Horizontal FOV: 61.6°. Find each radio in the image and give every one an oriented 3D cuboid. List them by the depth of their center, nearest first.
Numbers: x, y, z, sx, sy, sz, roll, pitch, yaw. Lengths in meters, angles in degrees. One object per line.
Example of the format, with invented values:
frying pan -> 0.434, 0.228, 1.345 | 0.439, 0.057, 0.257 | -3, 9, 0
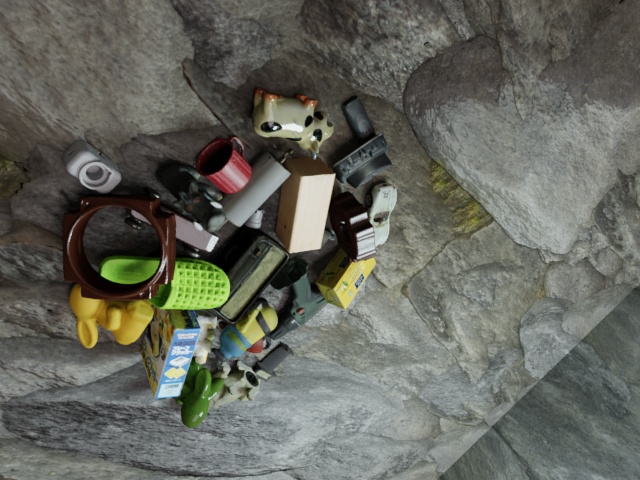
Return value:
radio -> -0.190, 0.080, 1.287 | 0.229, 0.073, 0.131 | -52, 137, -4

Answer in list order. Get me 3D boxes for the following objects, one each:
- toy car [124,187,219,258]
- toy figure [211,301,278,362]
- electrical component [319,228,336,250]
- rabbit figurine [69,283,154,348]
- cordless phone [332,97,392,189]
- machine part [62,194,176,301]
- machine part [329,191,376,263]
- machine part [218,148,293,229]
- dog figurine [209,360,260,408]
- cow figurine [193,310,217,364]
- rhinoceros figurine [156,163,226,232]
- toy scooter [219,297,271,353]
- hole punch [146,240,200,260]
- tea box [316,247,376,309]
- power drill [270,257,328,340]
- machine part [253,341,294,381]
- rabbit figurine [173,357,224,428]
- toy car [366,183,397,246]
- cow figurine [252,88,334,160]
toy car -> -0.311, -0.035, 1.136 | 0.202, 0.053, 0.089 | 28, 91, -28
toy figure -> -0.187, 0.231, 1.344 | 0.180, 0.082, 0.089 | -46, 117, -11
electrical component -> -0.003, -0.004, 1.405 | 0.094, 0.021, 0.063 | 18, 113, -41
rabbit figurine -> -0.471, 0.153, 1.182 | 0.173, 0.122, 0.162 | 32, 113, -30
cordless phone -> 0.076, -0.227, 1.255 | 0.146, 0.089, 0.184 | -34, 124, -4
machine part -> -0.387, 0.013, 1.045 | 0.201, 0.087, 0.200 | 3, 99, -4
machine part -> 0.077, -0.030, 1.336 | 0.056, 0.180, 0.179 | -21, 133, -14
machine part -> -0.148, -0.113, 1.186 | 0.243, 0.079, 0.079 | -46, 135, 5
dog figurine -> -0.282, 0.442, 1.538 | 0.190, 0.121, 0.172 | -40, 135, 21
cow figurine -> -0.316, 0.242, 1.358 | 0.098, 0.068, 0.167 | 11, 117, -12
rhinoceros figurine -> -0.250, -0.088, 1.066 | 0.073, 0.190, 0.112 | -45, 154, 1
toy scooter -> -0.201, 0.238, 1.431 | 0.135, 0.075, 0.183 | -15, 127, -23
hole punch -> -0.326, 0.060, 1.213 | 0.142, 0.092, 0.115 | -29, 103, -10
tea box -> 0.072, 0.087, 1.444 | 0.169, 0.068, 0.098 | -55, 138, -25
power drill -> -0.070, 0.158, 1.449 | 0.232, 0.086, 0.207 | -33, 131, -9
machine part -> -0.139, 0.365, 1.599 | 0.139, 0.039, 0.084 | -47, 127, 10
rabbit figurine -> -0.330, 0.405, 1.409 | 0.159, 0.170, 0.121 | -39, 136, 1
toy car -> 0.155, -0.060, 1.439 | 0.073, 0.056, 0.201 | -11, 129, -26
cow figurine -> -0.054, -0.244, 1.139 | 0.195, 0.086, 0.127 | 0, 118, -36
